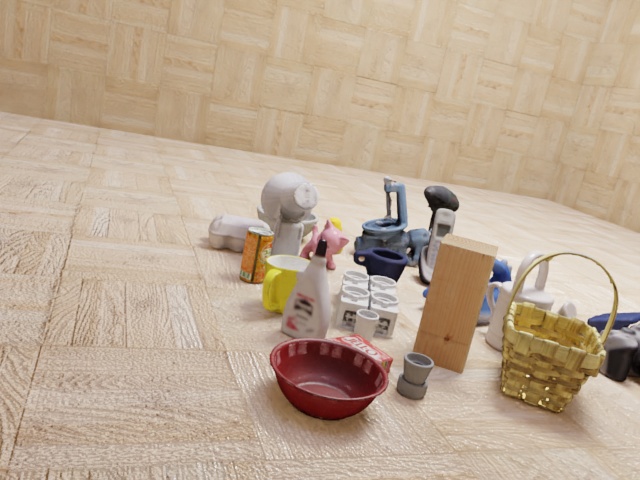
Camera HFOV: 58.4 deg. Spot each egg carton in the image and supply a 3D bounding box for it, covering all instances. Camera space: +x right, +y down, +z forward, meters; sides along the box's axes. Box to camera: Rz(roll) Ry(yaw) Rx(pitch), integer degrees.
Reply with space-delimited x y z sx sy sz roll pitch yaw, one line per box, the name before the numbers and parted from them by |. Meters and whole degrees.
egg carton | -0.187 -0.013 1.346 0.150 0.069 0.107 9 15 -10

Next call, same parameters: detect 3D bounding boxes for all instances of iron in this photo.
iron | 0.349 0.093 1.230 0.259 0.141 0.118 1 18 -37

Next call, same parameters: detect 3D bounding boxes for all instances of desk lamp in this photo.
desk lamp | -0.061 -0.033 1.235 0.118 0.213 0.202 7 16 -19

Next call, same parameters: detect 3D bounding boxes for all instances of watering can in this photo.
watering can | 0.393 0.116 1.075 0.172 0.194 0.101 20 17 27

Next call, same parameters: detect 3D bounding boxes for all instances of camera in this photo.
camera | 0.603 0.218 1.048 0.143 0.101 0.136 7 15 -17

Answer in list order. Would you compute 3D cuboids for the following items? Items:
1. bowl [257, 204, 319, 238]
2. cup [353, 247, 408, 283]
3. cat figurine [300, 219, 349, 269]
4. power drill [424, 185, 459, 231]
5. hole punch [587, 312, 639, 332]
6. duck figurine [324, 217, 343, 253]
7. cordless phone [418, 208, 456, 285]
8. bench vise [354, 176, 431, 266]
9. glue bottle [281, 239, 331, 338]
bowl | -0.090 -0.041 1.516 0.167 0.075 0.167 11 15 -3
cup | 0.122 0.071 1.225 0.118 0.095 0.091 9 15 -13
cat figurine | 0.012 0.005 1.341 0.067 0.118 0.127 3 17 -31
power drill | 0.332 -0.057 1.648 0.075 0.208 0.230 19 16 27
hole punch | 0.631 0.182 1.222 0.109 0.091 0.100 -3 21 -45
duck figurine | 0.030 -0.015 1.494 0.077 0.086 0.105 14 15 9
cordless phone | 0.321 0.023 1.386 0.148 0.185 0.094 9 15 -11
bench vise | 0.205 -0.052 1.505 0.208 0.220 0.121 5 16 -25
glue bottle | -0.013 0.080 0.929 0.078 0.173 0.037 18 16 22
